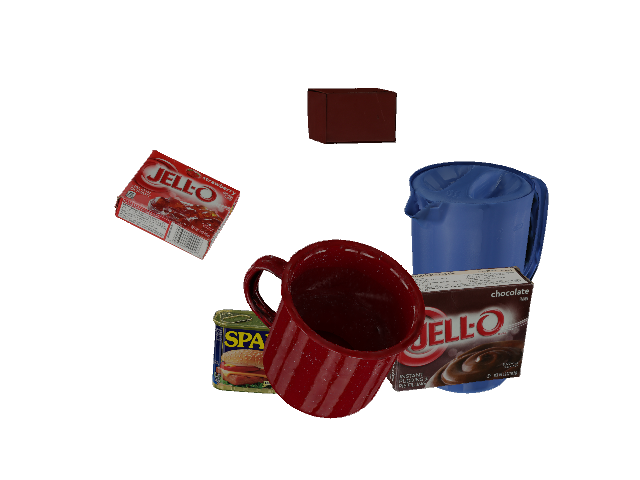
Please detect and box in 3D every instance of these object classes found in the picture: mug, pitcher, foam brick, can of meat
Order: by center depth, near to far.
[{"bbox_3d":[0.000,0.054,0.686,0.117,0.082,0.093,31,46,9],"label":"mug"},{"bbox_3d":[0.031,-0.125,1.067,0.078,0.051,0.053,-3,14,-20],"label":"foam brick"},{"bbox_3d":[0.172,0.039,1.186,0.149,0.243,0.145,4,24,11],"label":"pitcher"},{"bbox_3d":[-0.077,0.131,1.253,0.102,0.084,0.057,4,13,-1],"label":"can of meat"}]

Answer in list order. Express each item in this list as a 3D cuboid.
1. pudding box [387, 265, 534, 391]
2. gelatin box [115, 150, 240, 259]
[{"bbox_3d":[0.110,0.070,0.864,0.113,0.090,0.039,-6,29,-16],"label":"pudding box"},{"bbox_3d":[-0.126,-0.033,0.940,0.089,0.030,0.073,27,43,0],"label":"gelatin box"}]
